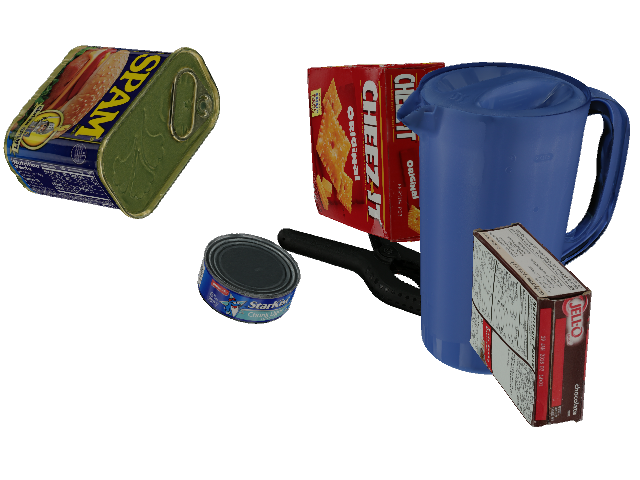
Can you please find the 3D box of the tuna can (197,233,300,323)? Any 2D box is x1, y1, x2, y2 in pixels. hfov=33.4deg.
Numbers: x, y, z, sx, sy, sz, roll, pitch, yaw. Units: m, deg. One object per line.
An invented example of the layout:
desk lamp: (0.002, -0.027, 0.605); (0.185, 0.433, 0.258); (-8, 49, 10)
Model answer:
tuna can: (-0.063, 0.033, 0.925); (0.086, 0.034, 0.086); (14, 34, -9)

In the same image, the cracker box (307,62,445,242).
cracker box: (0.053, -0.095, 1.071); (0.072, 0.164, 0.214); (-7, 11, -18)

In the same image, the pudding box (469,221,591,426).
pudding box: (0.131, 0.051, 0.679); (0.039, 0.090, 0.113); (-7, 24, -13)

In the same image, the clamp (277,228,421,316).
clamp: (0.063, 0.026, 1.234); (0.164, 0.036, 0.210); (-19, 50, -38)

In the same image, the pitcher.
pitcher: (0.152, -0.017, 0.877); (0.149, 0.243, 0.144); (17, 32, 30)

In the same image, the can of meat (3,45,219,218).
can of meat: (-0.121, -0.067, 0.617); (0.084, 0.102, 0.057); (10, -35, 32)
